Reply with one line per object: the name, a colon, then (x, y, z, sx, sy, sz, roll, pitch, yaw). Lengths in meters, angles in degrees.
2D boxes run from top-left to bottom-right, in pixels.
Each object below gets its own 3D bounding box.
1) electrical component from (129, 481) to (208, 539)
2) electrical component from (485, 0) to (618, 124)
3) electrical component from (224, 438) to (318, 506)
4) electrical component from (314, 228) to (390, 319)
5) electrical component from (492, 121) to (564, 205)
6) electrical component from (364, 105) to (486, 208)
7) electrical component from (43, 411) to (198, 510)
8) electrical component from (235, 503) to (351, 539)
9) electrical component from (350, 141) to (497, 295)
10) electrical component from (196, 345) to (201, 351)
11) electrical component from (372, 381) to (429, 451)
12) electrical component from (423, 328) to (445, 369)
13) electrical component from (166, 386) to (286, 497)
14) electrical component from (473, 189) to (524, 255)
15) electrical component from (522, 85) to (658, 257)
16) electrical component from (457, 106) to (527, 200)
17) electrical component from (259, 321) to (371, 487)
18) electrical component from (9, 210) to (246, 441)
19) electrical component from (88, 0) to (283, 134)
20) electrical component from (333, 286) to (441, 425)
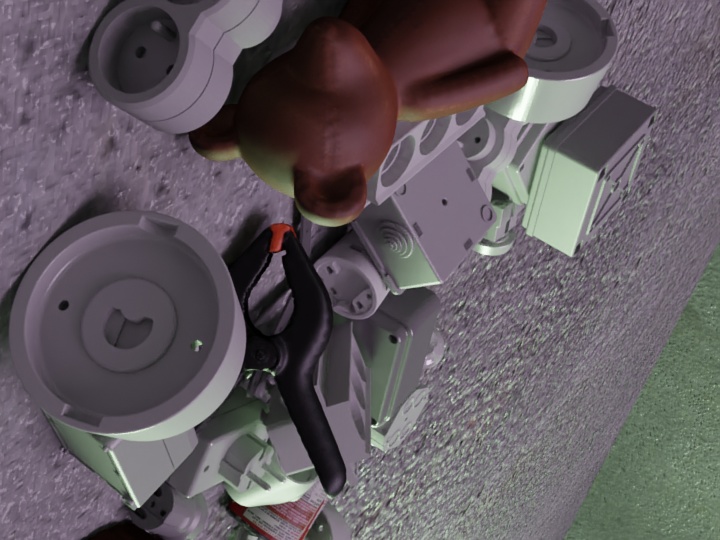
electrical component: (-0.132, 0.164, 0.738, 0.040, 0.040, 0.046, -56, 153, -7)
electrical component: (0.125, -0.154, 0.780, 0.108, 0.108, 0.060, -45, 161, -31)
electrical component: (-0.064, 0.133, 0.816, 0.077, 0.044, 0.079, -32, -135, 46)
electrical component: (0.000, 0.000, 0.780, 0.047, 0.055, 0.055, -49, 158, -41)
electrical component: (0.138, -0.110, 0.928, 0.078, 0.057, 0.113, -57, 159, -3)
electrical component: (0.025, -0.102, 0.686, 0.121, 0.063, 0.078, -42, 153, -36)
electrical component: (-0.131, 0.082, 0.597, 0.061, 0.062, 0.096, -47, 156, -26)
electrical component: (-0.058, 0.241, 0.929, 0.099, 0.099, 0.064, -54, 152, -10)
electrical component: (0.043, -0.044, 0.753, 0.099, 0.048, 0.099, -47, 115, -37)
electrical component: (-0.102, 0.036, 0.621, 0.066, 0.048, 0.055, -35, 142, -45)
electrical component: (0.023, 0.126, 1.007, 0.080, 0.051, 0.080, -46, 156, -28)
electrical component: (0.060, 0.073, 1.028, 0.043, 0.043, 0.062, -60, 160, 6)
electrical component: (-0.085, 0.127, 0.738, 0.083, 0.076, 0.047, -14, 132, -61)
electrical component: (0.124, -0.047, 1.000, 0.066, 0.048, 0.055, -36, 142, -44)
electrical component: (0.198, -0.086, 0.931, 0.109, 0.056, 0.108, -43, 154, -34)
electrical component: (0.088, -0.103, 0.835, 0.138, 0.052, 0.074, -62, 158, 9)
electrical component: (-0.029, 0.089, 0.754, 0.121, 0.063, 0.078, -89, 160, -68)
electrical component: (-0.107, 0.032, 0.525, 0.108, 0.108, 0.060, -53, 164, -12)
electrical component: (-0.059, -0.124, 0.487, 0.138, 0.052, 0.074, -59, 159, 2)
electrical component: (0.009, 0.057, 0.845, 0.057, 0.078, 0.113, -42, 154, -42)
